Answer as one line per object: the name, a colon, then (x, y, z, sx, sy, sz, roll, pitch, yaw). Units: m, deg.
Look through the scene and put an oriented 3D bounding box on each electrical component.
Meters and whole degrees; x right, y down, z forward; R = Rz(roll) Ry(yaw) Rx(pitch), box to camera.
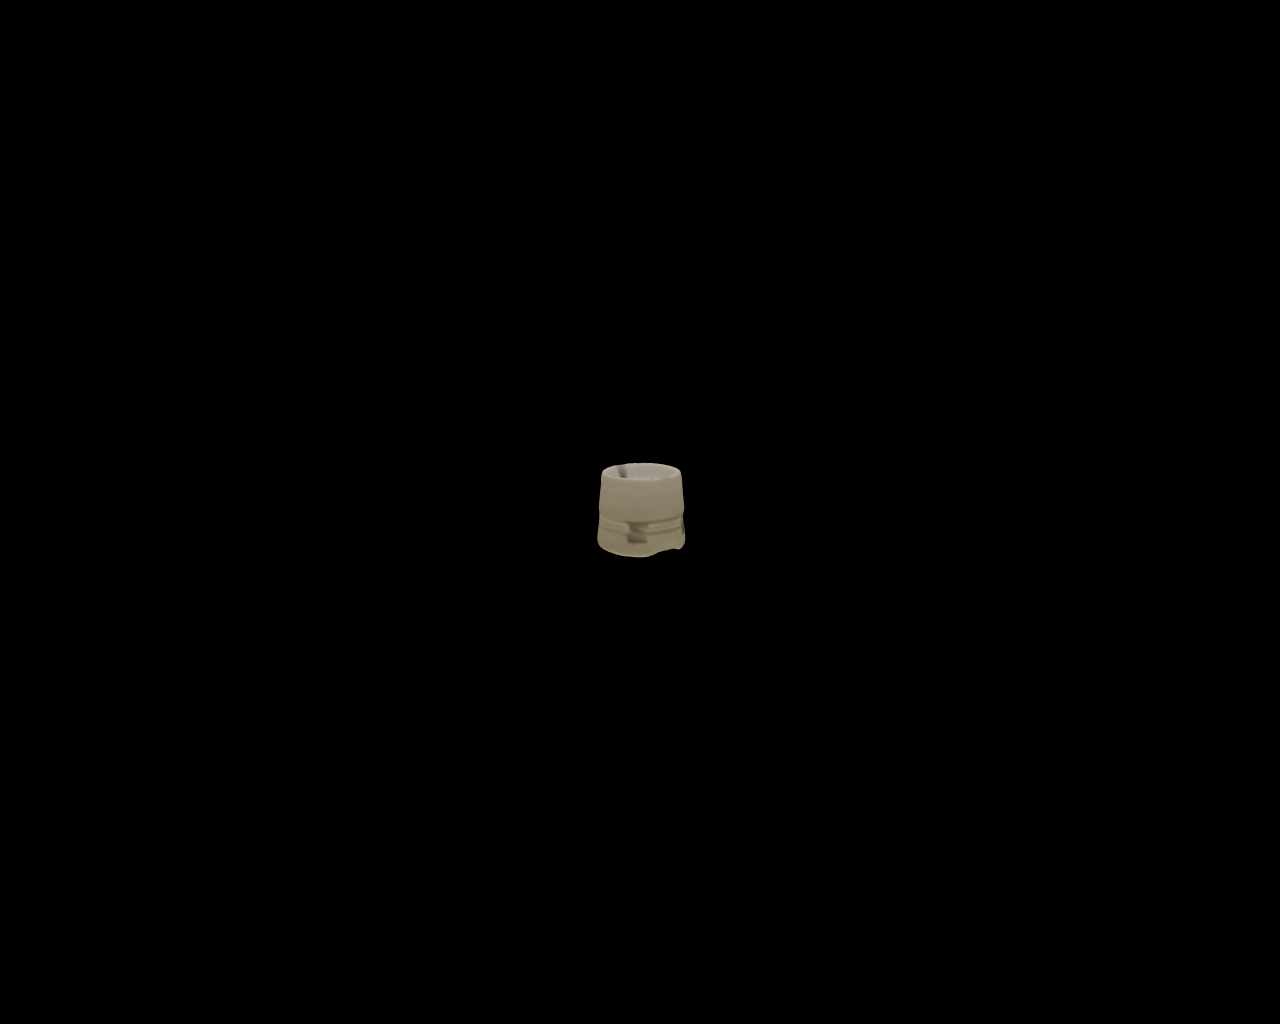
electrical component: (0.001, -0.003, 0.650, 0.055, 0.047, 0.055, 0, 14, 0)
